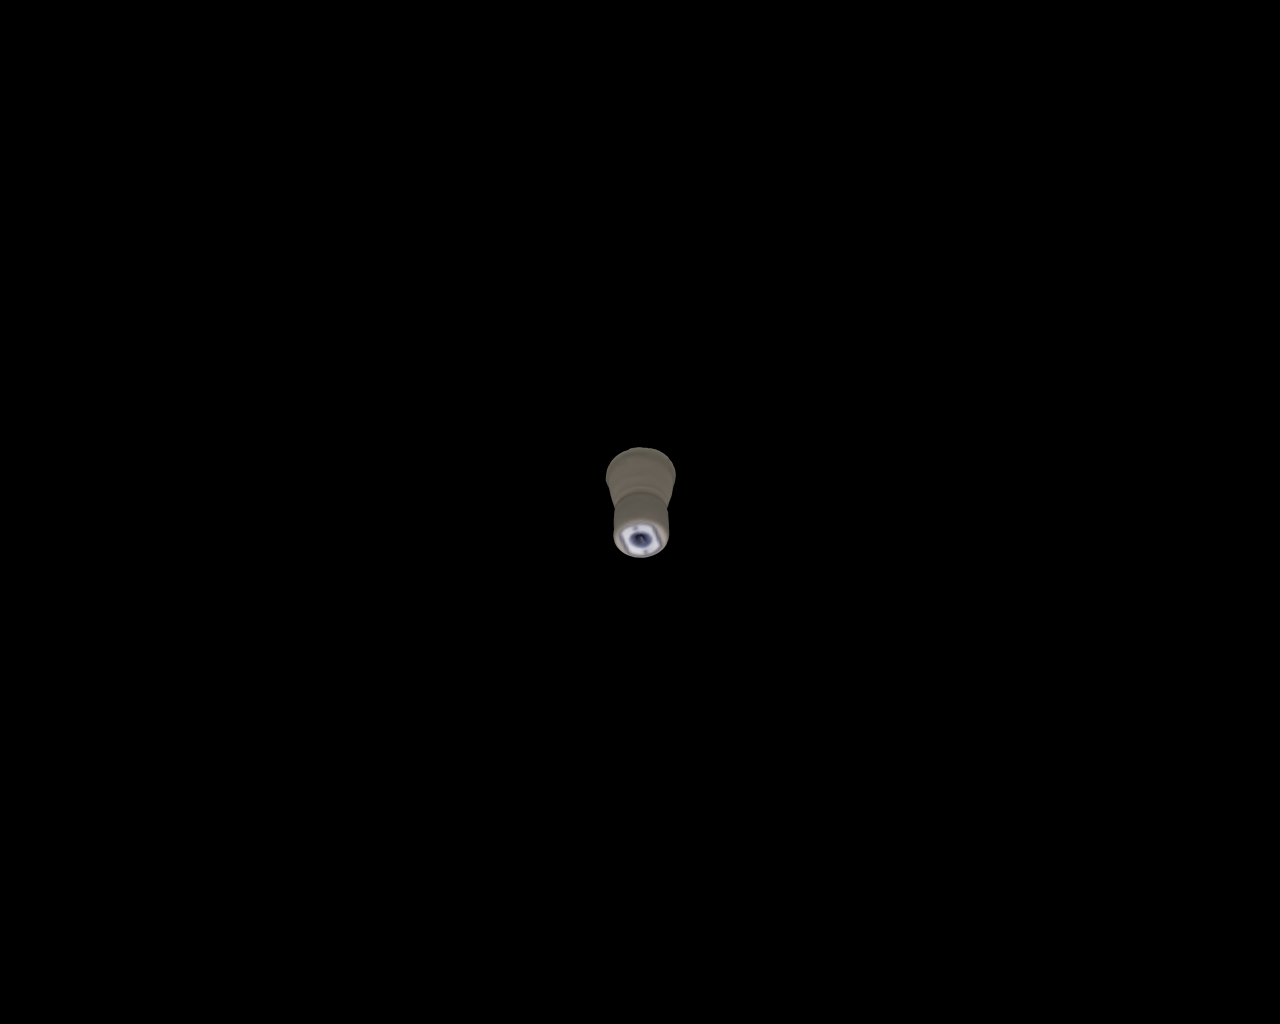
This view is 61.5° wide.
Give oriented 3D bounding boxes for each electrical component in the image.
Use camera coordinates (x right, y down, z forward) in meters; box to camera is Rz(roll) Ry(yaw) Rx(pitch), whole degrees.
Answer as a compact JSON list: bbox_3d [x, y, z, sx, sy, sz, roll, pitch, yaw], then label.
[{"bbox_3d":[0.001,-0.003,0.650,0.044,0.044,0.065,0,41,0],"label":"electrical component"}]
